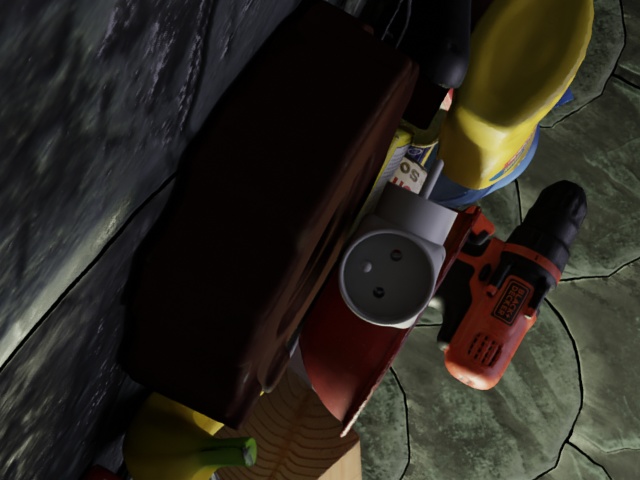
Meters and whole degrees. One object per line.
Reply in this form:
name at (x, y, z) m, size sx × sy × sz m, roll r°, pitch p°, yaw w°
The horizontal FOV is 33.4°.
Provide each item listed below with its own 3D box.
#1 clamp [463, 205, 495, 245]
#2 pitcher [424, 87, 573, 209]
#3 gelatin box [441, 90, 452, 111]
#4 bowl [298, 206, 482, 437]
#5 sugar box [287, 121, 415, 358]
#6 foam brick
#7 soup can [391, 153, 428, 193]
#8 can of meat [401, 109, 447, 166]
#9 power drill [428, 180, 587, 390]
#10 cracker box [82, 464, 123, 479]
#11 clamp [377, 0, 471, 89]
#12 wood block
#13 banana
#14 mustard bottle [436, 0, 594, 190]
clamp at (0.081, 0.030, 0.965) m, size 0.210 × 0.036 × 0.164 m, roll -43°, pitch -175°, yaw 35°
pitcher at (0.139, -0.101, 0.991) m, size 0.149 × 0.145 × 0.242 m, roll -68°, pitch 170°, yaw 15°
gelatin box at (0.090, -0.145, 0.729) m, size 0.089 × 0.030 × 0.073 m, roll -60°, pitch 145°, yaw -20°
bowl at (0.033, 0.036, 0.645) m, size 0.162 × 0.055 × 0.162 m, roll -58°, pitch 174°, yaw -10°
sugar box at (-0.005, 0.001, 0.657) m, size 0.176 × 0.048 × 0.093 m, roll -59°, pitch 175°, yaw 13°
foam brick at (0.062, -0.116, 0.642) m, size 0.078 × 0.053 × 0.051 m, roll -58°, pitch 174°, yaw -28°
soup can at (0.028, -0.013, 0.757) m, size 0.102 × 0.068 × 0.068 m, roll -60°, pitch 174°, yaw -17°
can of meat at (0.072, -0.099, 0.797) m, size 0.102 × 0.057 × 0.084 m, roll -59°, pitch 176°, yaw -20°
power drill at (0.099, -0.002, 0.840) m, size 0.184 × 0.188 × 0.057 m, roll -58°, pitch 172°, yaw -16°
cracker box at (-0.068, 0.219, 0.543) m, size 0.072 × 0.164 × 0.214 m, roll -54°, pitch 171°, yaw -33°
clamp at (0.061, -0.127, 0.527) m, size 0.120 × 0.039 × 0.171 m, roll -3°, pitch -115°, yaw 68°
wood block at (-0.029, 0.185, 0.769) m, size 0.090 × 0.090 × 0.206 m, roll -39°, pitch 152°, yaw -21°
banana at (-0.058, 0.089, 0.527) m, size 0.198 × 0.069 × 0.037 m, roll -86°, pitch 172°, yaw -83°
mustard bottle at (0.107, -0.080, 0.637) m, size 0.096 × 0.058 × 0.191 m, roll -60°, pitch 174°, yaw -10°
